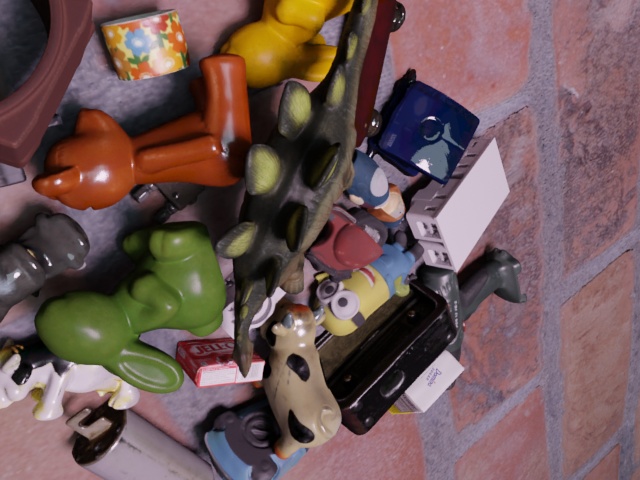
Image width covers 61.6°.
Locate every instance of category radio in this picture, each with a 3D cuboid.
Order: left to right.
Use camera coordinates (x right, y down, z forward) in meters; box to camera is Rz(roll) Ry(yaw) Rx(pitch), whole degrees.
[{"bbox_3d":[0.082,0.158,0.781,0.229,0.131,0.073,-43,128,-15],"label":"radio"}]

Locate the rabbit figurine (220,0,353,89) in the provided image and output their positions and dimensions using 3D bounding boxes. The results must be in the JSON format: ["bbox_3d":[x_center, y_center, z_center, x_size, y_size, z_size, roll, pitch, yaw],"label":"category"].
[{"bbox_3d":[-0.036,-0.237,0.584,0.173,0.122,0.162,-52,141,12],"label":"rabbit figurine"}]

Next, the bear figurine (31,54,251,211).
[{"bbox_3d":[-0.169,-0.098,0.512,0.196,0.120,0.131,-7,92,-17],"label":"bear figurine"}]

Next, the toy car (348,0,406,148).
[{"bbox_3d":[0.051,-0.218,0.673,0.089,0.053,0.202,-7,112,-53],"label":"toy car"}]

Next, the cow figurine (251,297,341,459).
[{"bbox_3d":[-0.031,0.165,0.689,0.085,0.195,0.127,-3,153,-41],"label":"cow figurine"}]

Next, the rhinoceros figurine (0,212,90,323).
[{"bbox_3d":[-0.299,0.047,0.490,0.190,0.112,0.073,-36,96,-3],"label":"rhinoceros figurine"}]

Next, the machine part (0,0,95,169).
[{"bbox_3d":[-0.288,-0.157,0.387,0.201,0.087,0.201,26,74,-24],"label":"machine part"}]

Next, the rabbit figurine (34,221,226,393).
[{"bbox_3d":[-0.191,0.073,0.541,0.170,0.121,0.159,-26,112,-37],"label":"rabbit figurine"}]

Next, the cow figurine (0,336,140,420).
[{"bbox_3d":[-0.274,0.131,0.561,0.167,0.068,0.098,5,98,-40],"label":"cow figurine"}]

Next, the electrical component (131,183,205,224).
[{"bbox_3d":[-0.160,-0.065,0.599,0.094,0.021,0.063,-47,127,-13],"label":"electrical component"}]

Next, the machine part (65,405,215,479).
[{"bbox_3d":[-0.209,0.271,0.652,0.079,0.079,0.243,-47,127,-12],"label":"machine part"}]

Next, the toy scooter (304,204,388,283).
[{"bbox_3d":[-0.001,-0.002,0.696,0.183,0.075,0.135,38,82,-29],"label":"toy scooter"}]

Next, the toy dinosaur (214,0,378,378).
[{"bbox_3d":[-0.016,-0.072,0.544,0.105,0.198,0.471,18,97,1],"label":"toy dinosaur"}]

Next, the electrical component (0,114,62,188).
[{"bbox_3d":[-0.287,-0.076,0.475,0.119,0.075,0.047,-23,118,-30],"label":"electrical component"}]

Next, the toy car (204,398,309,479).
[{"bbox_3d":[-0.083,0.284,0.741,0.161,0.109,0.102,-20,144,-43],"label":"toy car"}]

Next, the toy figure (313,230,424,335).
[{"bbox_3d":[0.071,0.065,0.773,0.180,0.082,0.089,-36,126,-23],"label":"toy figure"}]

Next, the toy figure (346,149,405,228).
[{"bbox_3d":[0.077,-0.062,0.745,0.064,0.058,0.154,-46,129,3],"label":"toy figure"}]

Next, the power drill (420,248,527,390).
[{"bbox_3d":[0.256,0.120,0.925,0.207,0.086,0.231,-25,113,-18],"label":"power drill"}]

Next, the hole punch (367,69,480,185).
[{"bbox_3d":[0.143,-0.148,0.743,0.115,0.092,0.142,28,93,-35],"label":"hole punch"}]
